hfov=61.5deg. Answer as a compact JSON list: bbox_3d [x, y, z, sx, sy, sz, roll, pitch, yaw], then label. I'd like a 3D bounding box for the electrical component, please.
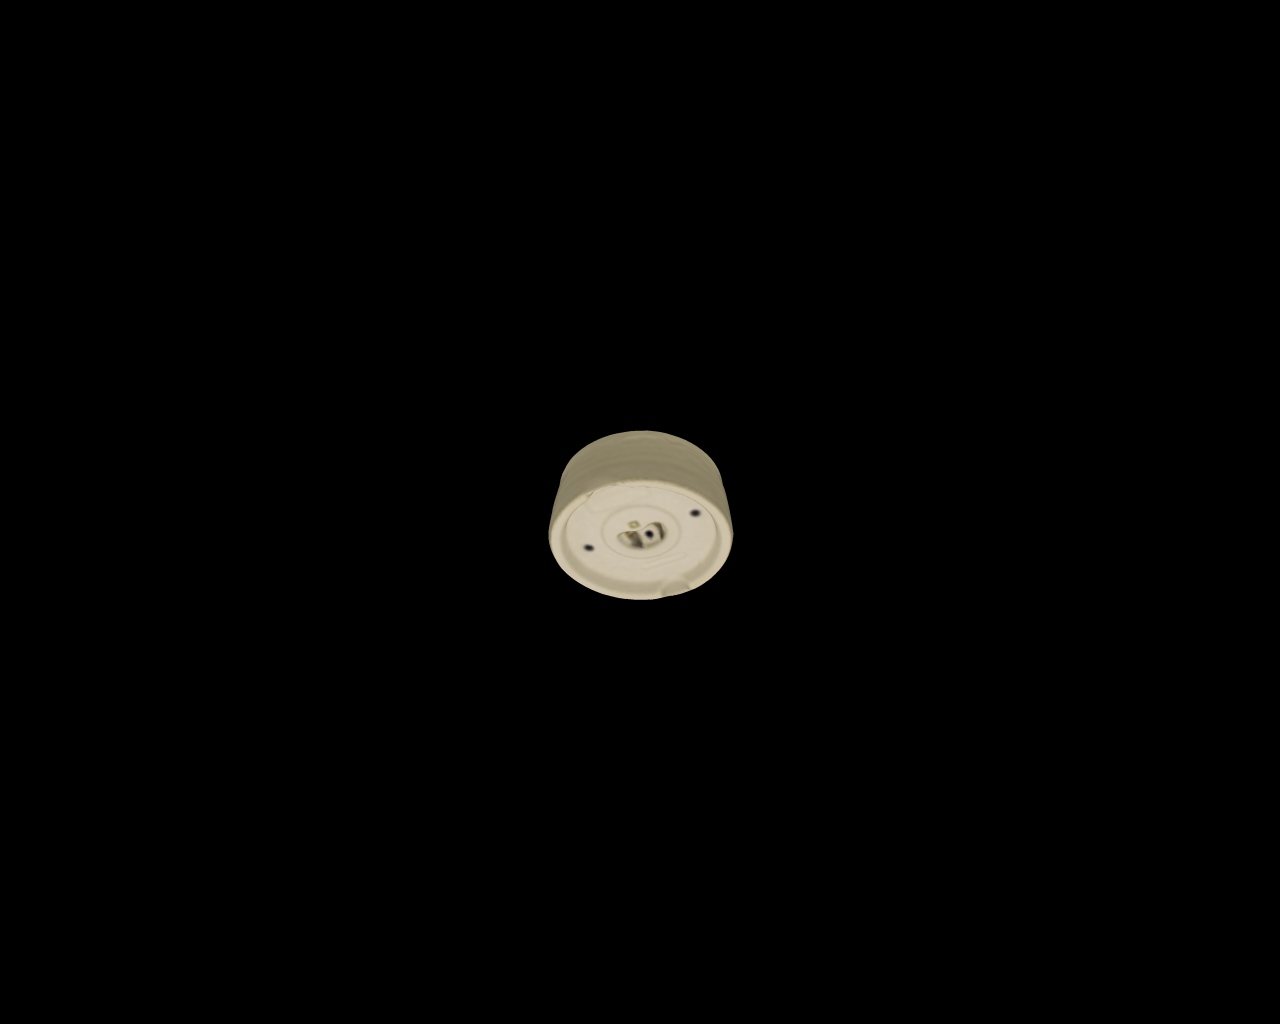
[{"bbox_3d":[0.001,-0.003,0.650,0.108,0.060,0.108,0,-43,0],"label":"electrical component"}]
